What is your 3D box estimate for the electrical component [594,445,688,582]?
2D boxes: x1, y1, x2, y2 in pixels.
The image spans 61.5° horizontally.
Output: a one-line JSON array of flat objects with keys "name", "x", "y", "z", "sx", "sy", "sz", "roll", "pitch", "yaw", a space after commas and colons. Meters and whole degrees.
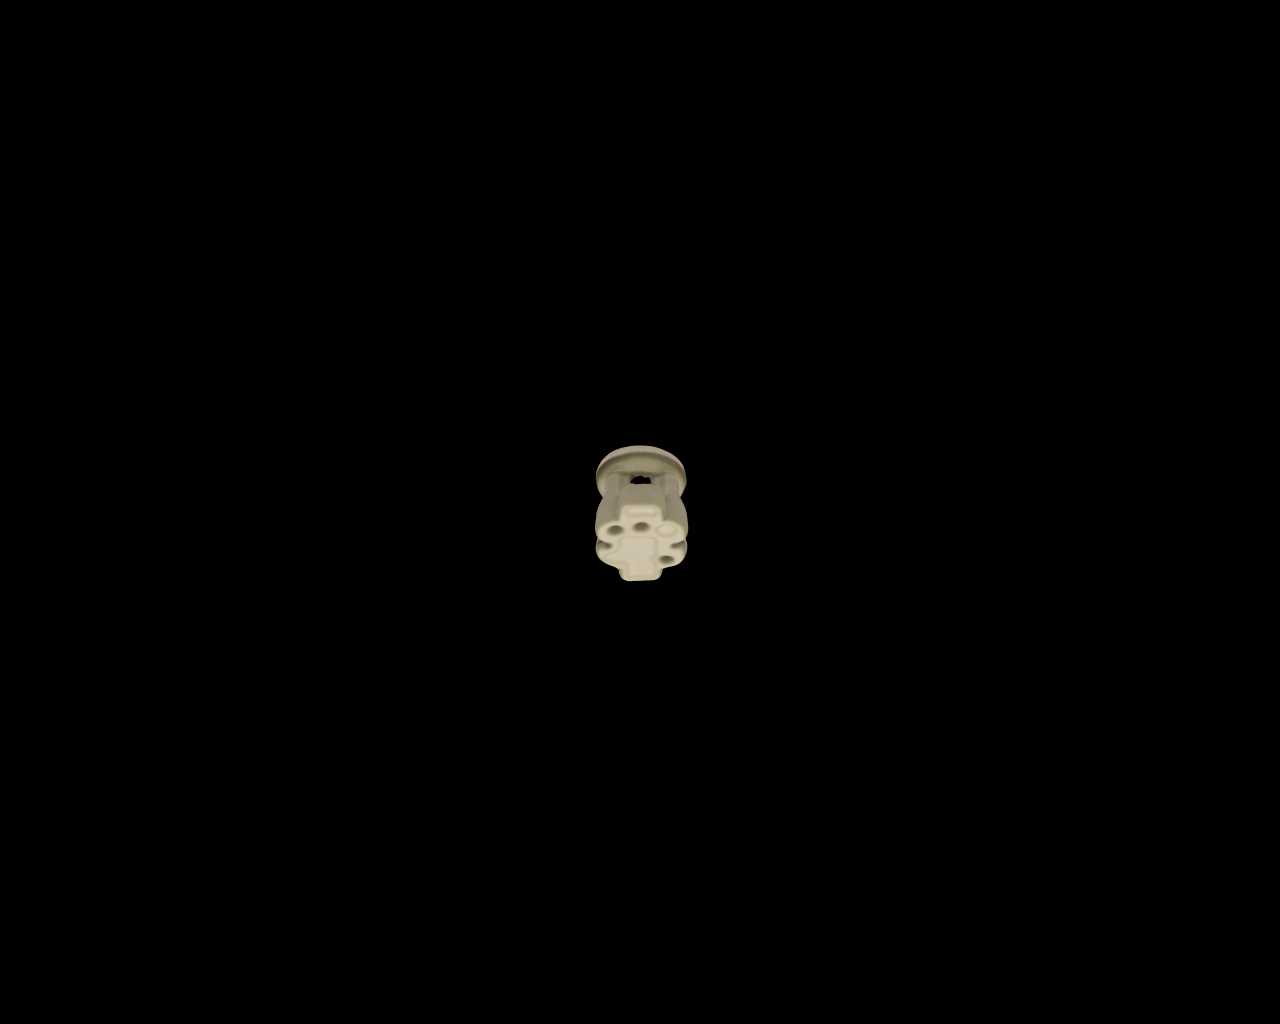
[{"name": "electrical component", "x": 0.001, "y": -0.003, "z": 0.650, "sx": 0.058, "sy": 0.057, "sz": 0.078, "roll": 0, "pitch": -37, "yaw": 0}]
